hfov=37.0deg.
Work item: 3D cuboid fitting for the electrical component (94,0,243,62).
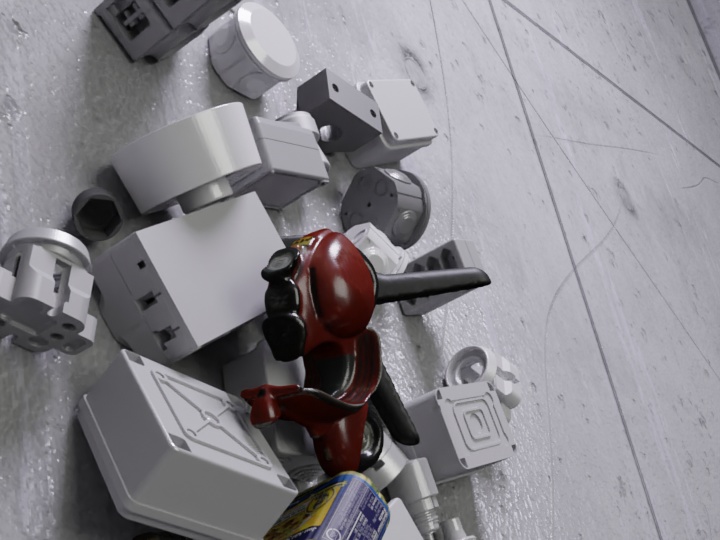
[{"bbox_3d":[-0.131,-0.239,0.887,0.061,0.150,0.089,54,31,-10],"label":"electrical component"}]

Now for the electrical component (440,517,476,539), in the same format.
[{"bbox_3d":[0.087,0.244,0.923,0.043,0.043,0.062,8,58,-53],"label":"electrical component"}]

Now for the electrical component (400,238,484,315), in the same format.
[{"bbox_3d":[0.088,0.008,1.077,0.076,0.083,0.047,3,63,-55],"label":"electrical component"}]

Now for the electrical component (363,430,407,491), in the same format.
[{"bbox_3d":[0.002,0.150,0.865,0.047,0.055,0.055,53,32,-7],"label":"electrical component"}]

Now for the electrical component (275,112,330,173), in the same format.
[{"bbox_3d":[-0.057,-0.113,0.999,0.045,0.045,0.055,6,61,-54],"label":"electrical component"}]

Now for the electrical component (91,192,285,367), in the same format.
[{"bbox_3d":[-0.118,0.007,0.794,0.089,0.062,0.150,61,31,0],"label":"electrical component"}]

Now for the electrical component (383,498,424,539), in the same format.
[{"bbox_3d":[0.015,0.236,0.819,0.099,0.048,0.100,61,31,-1],"label":"electrical component"}]

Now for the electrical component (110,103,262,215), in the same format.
[{"bbox_3d":[-0.126,-0.077,0.812,0.108,0.108,0.060,-29,97,-59],"label":"electrical component"}]

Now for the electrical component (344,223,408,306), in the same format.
[{"bbox_3d":[0.000,0.000,0.959,0.051,0.080,0.080,44,35,-17],"label":"electrical component"}]

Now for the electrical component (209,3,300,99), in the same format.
[{"bbox_3d":[-0.099,-0.204,1.004,0.080,0.051,0.080,36,39,-36],"label":"electrical component"}]

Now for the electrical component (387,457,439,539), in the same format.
[{"bbox_3d":[0.048,0.195,0.908,0.040,0.040,0.078,2,64,-55],"label":"electrical component"}]

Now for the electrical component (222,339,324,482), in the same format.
[{"bbox_3d":[-0.055,0.109,0.817,0.100,0.048,0.099,21,49,-47],"label":"electrical component"}]

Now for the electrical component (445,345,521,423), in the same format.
[{"bbox_3d":[0.122,0.110,1.070,0.057,0.058,0.078,39,38,-37],"label":"electrical component"}]

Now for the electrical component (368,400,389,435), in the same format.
[{"bbox_3d":[0.007,0.108,0.915,0.043,0.043,0.081,0,65,-56],"label":"electrical component"}]

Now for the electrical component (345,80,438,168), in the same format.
[{"bbox_3d":[0.026,-0.158,1.144,0.113,0.057,0.078,-18,81,-59],"label":"electrical component"}]

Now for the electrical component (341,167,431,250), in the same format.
[{"bbox_3d":[0.025,-0.060,1.044,0.051,0.080,0.080,9,58,-47],"label":"electrical component"}]

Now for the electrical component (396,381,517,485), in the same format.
[{"bbox_3d":[0.085,0.149,0.984,0.113,0.057,0.078,2,64,-55],"label":"electrical component"}]

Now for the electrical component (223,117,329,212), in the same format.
[{"bbox_3d":[-0.084,-0.094,0.926,0.096,0.062,0.061,4,62,-55],"label":"electrical component"}]

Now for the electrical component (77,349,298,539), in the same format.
[{"bbox_3d":[-0.110,0.115,0.682,0.109,0.056,0.108,31,11,-40],"label":"electrical component"}]

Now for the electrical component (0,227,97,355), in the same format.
[{"bbox_3d":[-0.201,0.011,0.675,0.078,0.058,0.057,33,43,-38],"label":"electrical component"}]
